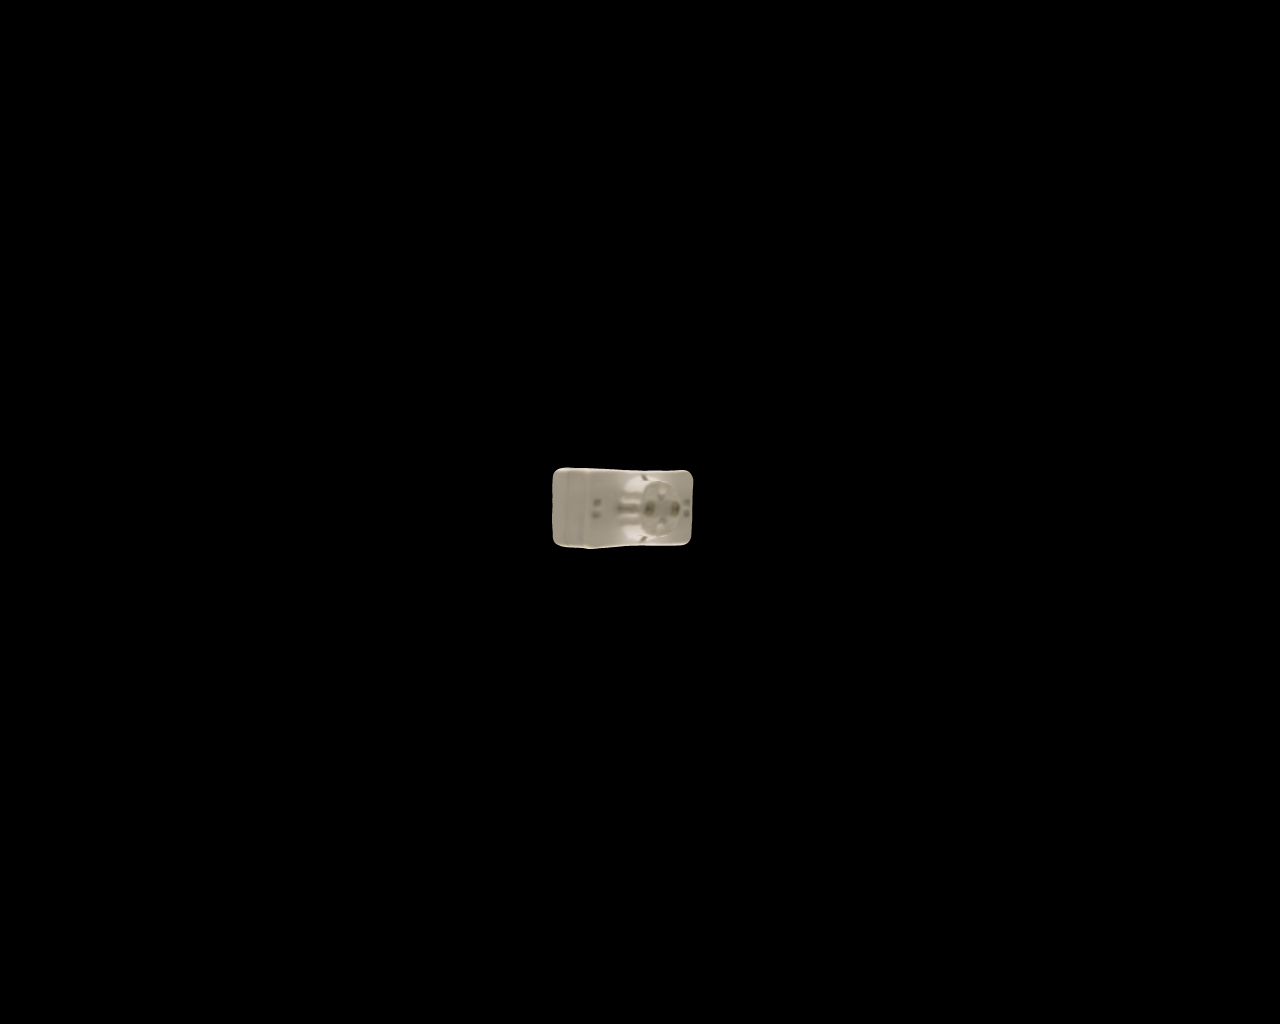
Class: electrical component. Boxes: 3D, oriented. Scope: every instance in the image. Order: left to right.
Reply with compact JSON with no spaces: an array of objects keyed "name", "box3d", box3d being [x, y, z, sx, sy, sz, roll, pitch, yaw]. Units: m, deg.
[{"name":"electrical component","box3d":[0.001,-0.003,0.650,0.083,0.047,0.075,0,0,-37]}]
